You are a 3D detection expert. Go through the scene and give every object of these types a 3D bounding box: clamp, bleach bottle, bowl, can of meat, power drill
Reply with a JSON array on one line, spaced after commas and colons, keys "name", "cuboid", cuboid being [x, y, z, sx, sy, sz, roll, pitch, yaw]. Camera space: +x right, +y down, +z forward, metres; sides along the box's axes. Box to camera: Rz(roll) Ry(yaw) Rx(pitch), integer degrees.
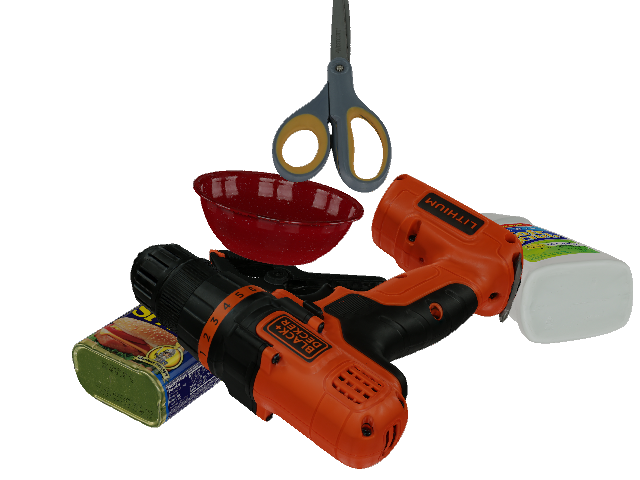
[{"name": "clamp", "cuboid": [-0.048, 0.058, 1.188, 0.210, 0.036, 0.164, 17, 30, 25]}, {"name": "bleach bottle", "cuboid": [0.176, 0.019, 0.962, 0.102, 0.068, 0.251, -6, 15, -13]}, {"name": "bowl", "cuboid": [-0.043, -0.018, 1.001, 0.162, 0.055, 0.162, 9, 17, -3]}, {"name": "can of meat", "cuboid": [-0.133, 0.095, 0.848, 0.102, 0.057, 0.083, 19, 34, 31]}, {"name": "power drill", "cuboid": [0.011, 0.029, 0.606, 0.185, 0.057, 0.187, 34, 46, 28]}]

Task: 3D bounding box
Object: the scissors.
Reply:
[{"name": "scissors", "cuboid": [-0.002, -0.118, 0.813, 0.096, 0.202, 0.016, -13, -30, -6]}]
